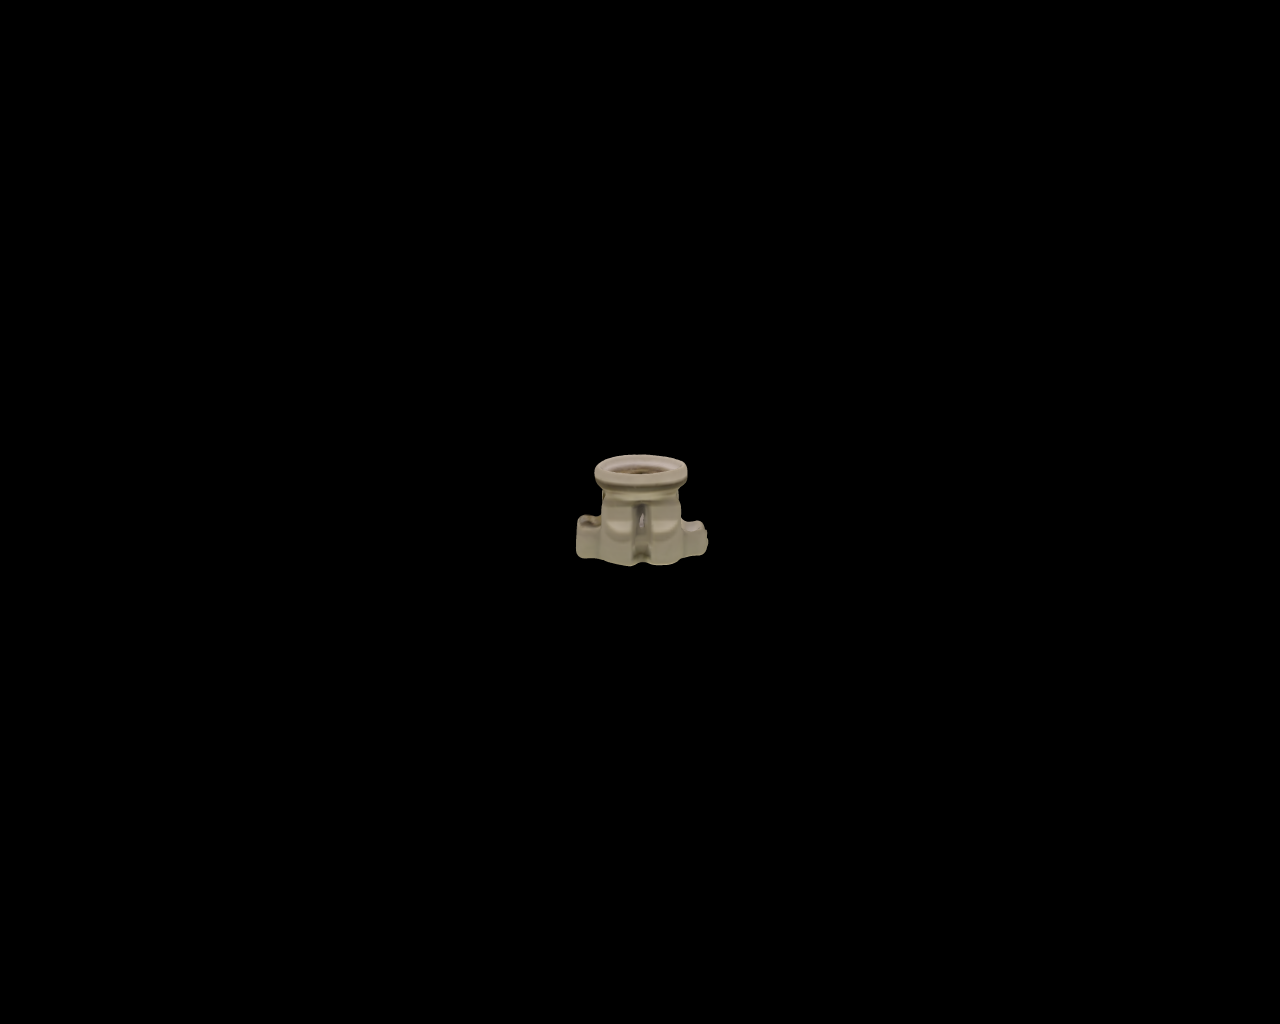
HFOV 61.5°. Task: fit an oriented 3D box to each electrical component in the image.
[{"bbox_3d":[0.001,-0.003,0.650,0.078,0.056,0.058,0,16,0],"label":"electrical component"}]
